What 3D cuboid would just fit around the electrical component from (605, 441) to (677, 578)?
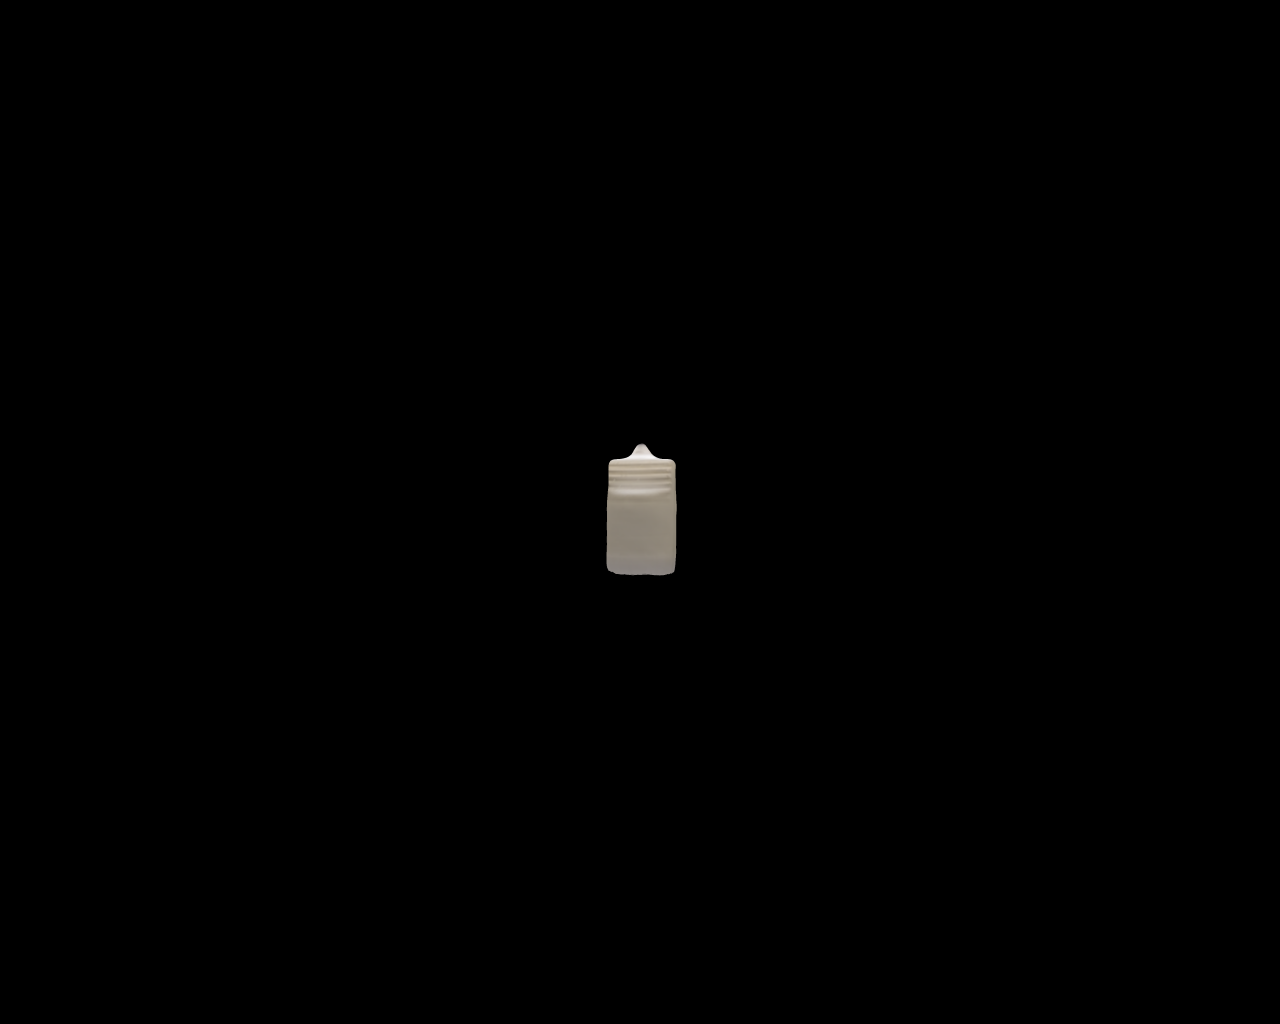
[{"bbox_3d":[0.001,-0.003,0.650,0.043,0.081,0.043,0,2,0],"label":"electrical component"}]
